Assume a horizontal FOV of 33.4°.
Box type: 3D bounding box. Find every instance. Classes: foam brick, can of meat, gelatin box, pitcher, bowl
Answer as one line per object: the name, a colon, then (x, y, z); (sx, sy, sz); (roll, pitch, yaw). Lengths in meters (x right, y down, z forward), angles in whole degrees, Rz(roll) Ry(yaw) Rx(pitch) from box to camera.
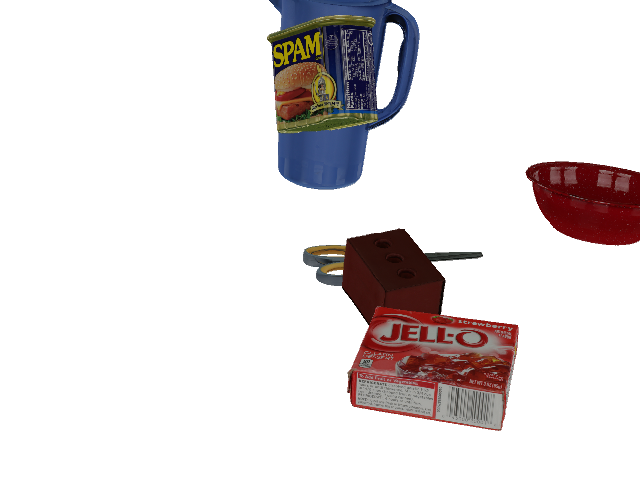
foam brick: (0.056, 0.034, 0.837); (0.053, 0.051, 0.078); (-11, 36, -20)
can of meat: (0.002, -0.136, 0.893); (0.057, 0.084, 0.102); (-4, 1, -36)
gelatin box: (0.067, 0.072, 0.622); (0.089, 0.030, 0.073); (8, 28, 13)
pitcher: (0.019, -0.189, 1.309); (0.144, 0.243, 0.149); (-9, 28, -27)
bowl: (0.290, -0.036, 1.109); (0.162, 0.055, 0.162); (5, 19, -2)

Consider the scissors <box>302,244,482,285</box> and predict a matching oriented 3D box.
scissors: (0.079, 0.028, 1.177); (0.202, 0.016, 0.096); (3, 24, 6)
